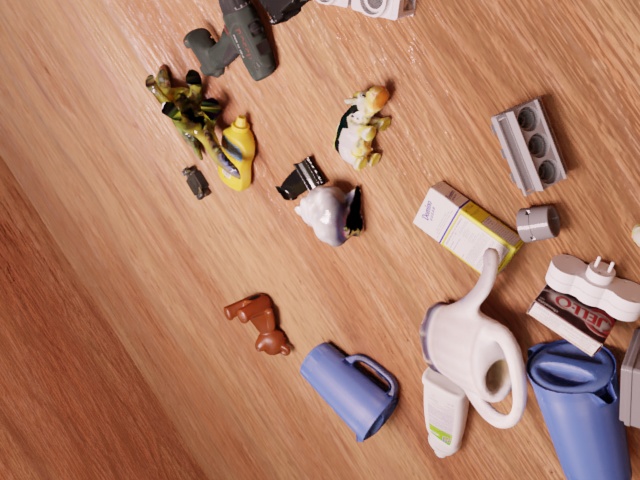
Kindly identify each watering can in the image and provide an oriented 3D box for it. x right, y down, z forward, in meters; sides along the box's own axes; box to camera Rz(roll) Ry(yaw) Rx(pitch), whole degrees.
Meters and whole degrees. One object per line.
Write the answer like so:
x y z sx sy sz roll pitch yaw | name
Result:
0.273 0.165 0.928 0.225 0.105 0.344 13 117 63 | watering can

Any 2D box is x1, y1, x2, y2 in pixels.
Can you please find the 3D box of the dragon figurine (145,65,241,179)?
-0.310 -0.280 1.277 0.413 0.123 0.240 58 167 9 | dragon figurine

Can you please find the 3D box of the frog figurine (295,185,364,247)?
0.003 -0.055 1.086 0.160 0.125 0.134 7 141 30 | frog figurine
